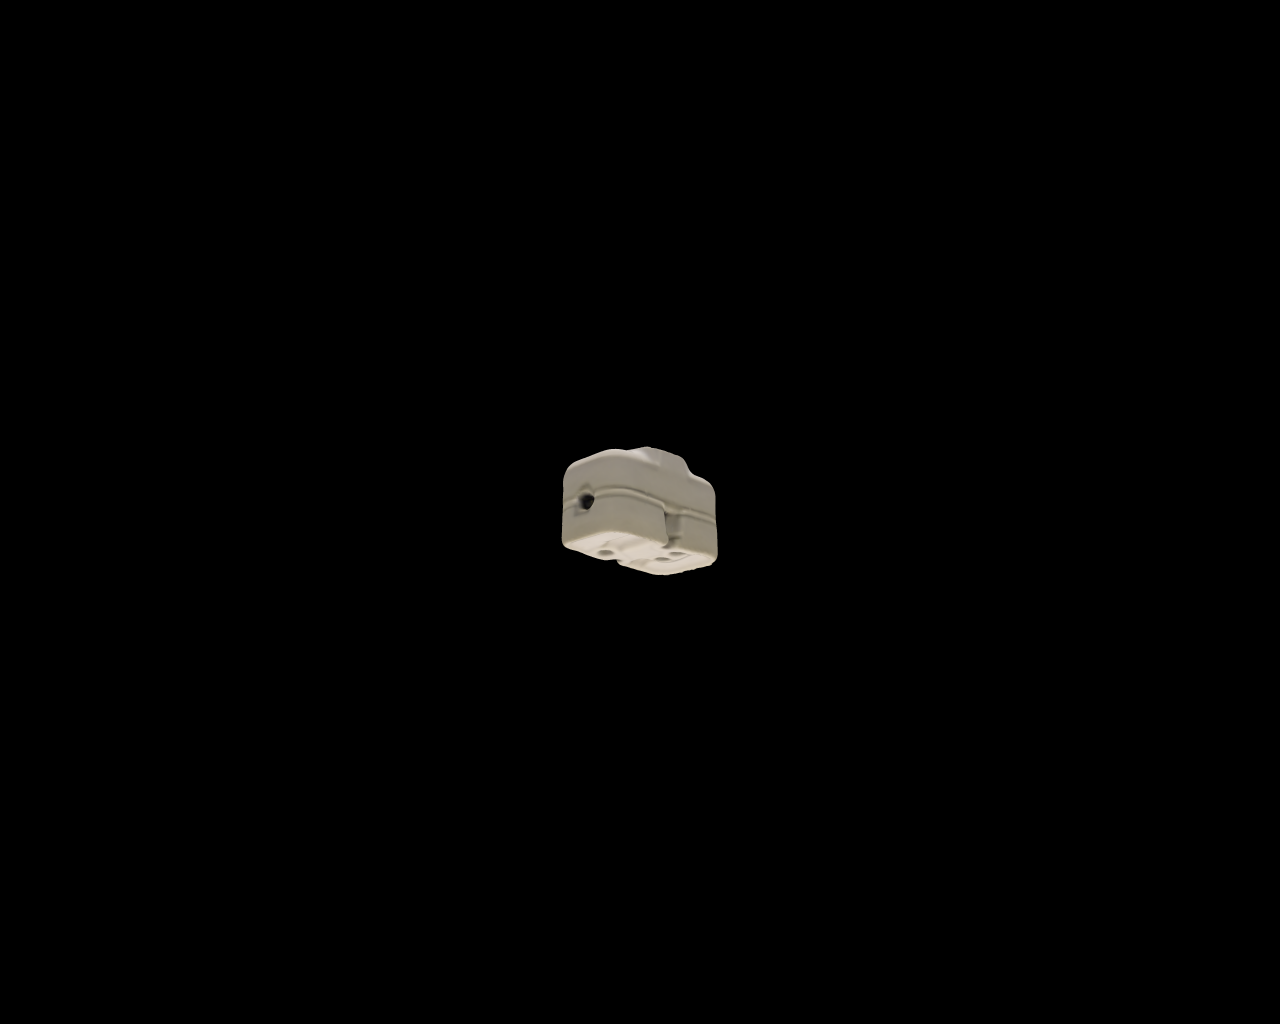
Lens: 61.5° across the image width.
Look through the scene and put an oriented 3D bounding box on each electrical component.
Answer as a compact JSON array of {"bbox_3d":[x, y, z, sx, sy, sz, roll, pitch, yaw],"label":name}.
[{"bbox_3d":[0.001,-0.003,0.650,0.053,0.059,0.095,-18,-26,41],"label":"electrical component"}]
